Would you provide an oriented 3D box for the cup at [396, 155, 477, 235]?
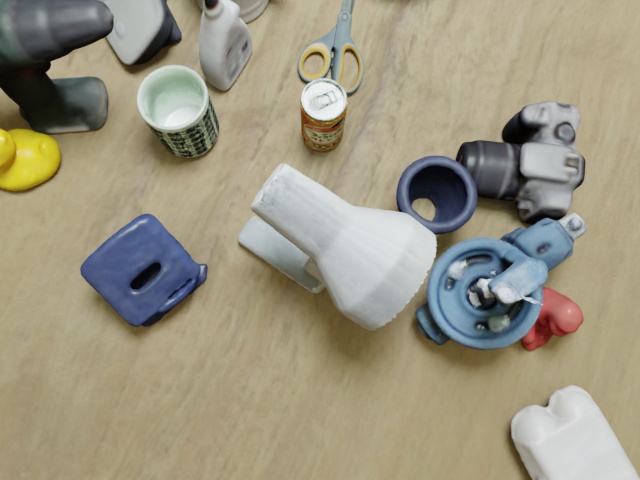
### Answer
[{"bbox_3d":[0.126,-0.032,0.681,0.091,0.095,0.118,23,79,3],"label":"cup"}]

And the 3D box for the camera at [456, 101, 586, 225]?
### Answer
[{"bbox_3d":[0.239,-0.100,0.695,0.137,0.101,0.143,7,79,0],"label":"camera"}]

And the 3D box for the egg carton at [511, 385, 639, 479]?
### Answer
[{"bbox_3d":[0.286,0.249,0.645,0.107,0.069,0.150,-28,81,-7],"label":"egg carton"}]

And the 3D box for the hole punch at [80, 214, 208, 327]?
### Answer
[{"bbox_3d":[-0.198,0.037,0.660,0.109,0.091,0.101,-42,83,-9],"label":"hole punch"}]

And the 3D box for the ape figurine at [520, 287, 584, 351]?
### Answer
[{"bbox_3d":[0.271,0.091,0.664,0.078,0.092,0.076,4,79,-1],"label":"ape figurine"}]

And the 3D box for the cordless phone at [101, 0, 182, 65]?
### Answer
[{"bbox_3d":[-0.242,-0.312,0.678,0.094,0.185,0.147,-31,81,-7],"label":"cordless phone"}]

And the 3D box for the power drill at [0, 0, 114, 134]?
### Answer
[{"bbox_3d":[-0.318,-0.194,0.641,0.229,0.208,0.075,-6,79,-3],"label":"power drill"}]

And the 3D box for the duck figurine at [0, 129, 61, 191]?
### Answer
[{"bbox_3d":[-0.373,-0.106,0.685,0.104,0.086,0.077,-9,79,-3],"label":"duck figurine"}]

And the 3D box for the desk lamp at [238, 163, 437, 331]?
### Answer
[{"bbox_3d":[0.006,0.002,0.611,0.203,0.213,0.118,32,80,5],"label":"desk lamp"}]

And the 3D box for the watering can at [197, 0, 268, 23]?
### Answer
[{"bbox_3d":[-0.123,-0.354,0.686,0.173,0.194,0.101,-13,79,-4],"label":"watering can"}]

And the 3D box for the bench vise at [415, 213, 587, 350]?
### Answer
[{"bbox_3d":[0.199,0.026,0.609,0.121,0.220,0.207,36,80,6],"label":"bench vise"}]

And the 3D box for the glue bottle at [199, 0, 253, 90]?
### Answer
[{"bbox_3d":[-0.117,-0.247,0.676,0.037,0.173,0.078,30,80,5],"label":"glue bottle"}]
